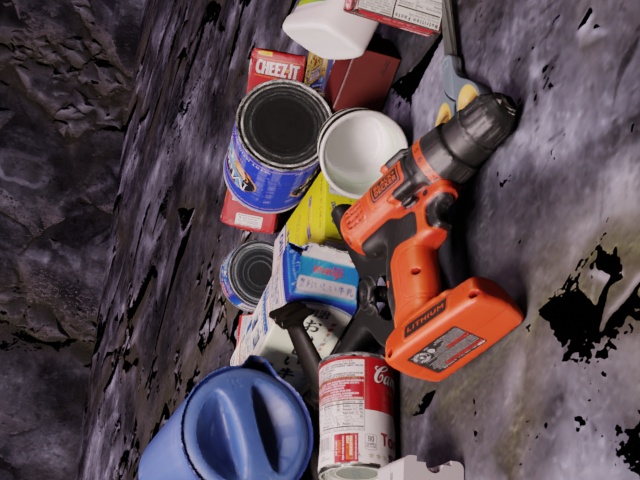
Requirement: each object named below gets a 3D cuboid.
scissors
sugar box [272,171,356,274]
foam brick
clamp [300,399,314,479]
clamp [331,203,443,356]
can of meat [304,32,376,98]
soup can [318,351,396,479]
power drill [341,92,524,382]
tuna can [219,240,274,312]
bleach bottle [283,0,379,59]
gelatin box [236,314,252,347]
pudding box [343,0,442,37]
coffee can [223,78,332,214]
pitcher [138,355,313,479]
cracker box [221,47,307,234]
[{"bbox_3d":[0.123,-0.150,0.920,0.096,0.016,0.201,147,132,-63],"label":"scissors"},{"bbox_3d":[-0.008,0.002,1.176,0.176,0.048,0.093,129,149,-53],"label":"sugar box"},{"bbox_3d":[0.043,-0.171,1.117,0.051,0.053,0.078,-107,34,-56],"label":"foam brick"},{"bbox_3d":[-0.031,0.252,1.103,0.171,0.039,0.120,-103,27,-51],"label":"clamp"},{"bbox_3d":[0.053,0.039,0.957,0.210,0.036,0.164,164,103,-68],"label":"clamp"},{"bbox_3d":[0.019,-0.195,1.202,0.102,0.057,0.084,-164,84,-73],"label":"can of meat"},{"bbox_3d":[0.031,0.156,0.922,0.069,0.068,0.102,129,147,-56],"label":"soup can"},{"bbox_3d":[0.095,-0.002,0.812,0.185,0.057,0.187,-44,37,33],"label":"power drill"},{"bbox_3d":[-0.076,0.043,1.295,0.034,0.086,0.086,151,128,-66],"label":"tuna can"},{"bbox_3d":[0.059,-0.304,1.065,0.103,0.068,0.251,15,76,61],"label":"bleach bottle"},{"bbox_3d":[-0.067,0.125,1.280,0.089,0.030,0.073,-12,69,54],"label":"gelatin box"},{"bbox_3d":[0.079,-0.256,0.999,0.039,0.090,0.113,-157,80,-69],"label":"pudding box"},{"bbox_3d":[-0.047,-0.098,1.150,0.140,0.102,0.103,121,156,-71],"label":"coffee can"},{"bbox_3d":[-0.113,0.232,1.101,0.145,0.149,0.243,56,149,7],"label":"pitcher"},{"bbox_3d":[-0.066,-0.117,1.316,0.164,0.072,0.214,-58,-22,-88],"label":"cracker box"}]
